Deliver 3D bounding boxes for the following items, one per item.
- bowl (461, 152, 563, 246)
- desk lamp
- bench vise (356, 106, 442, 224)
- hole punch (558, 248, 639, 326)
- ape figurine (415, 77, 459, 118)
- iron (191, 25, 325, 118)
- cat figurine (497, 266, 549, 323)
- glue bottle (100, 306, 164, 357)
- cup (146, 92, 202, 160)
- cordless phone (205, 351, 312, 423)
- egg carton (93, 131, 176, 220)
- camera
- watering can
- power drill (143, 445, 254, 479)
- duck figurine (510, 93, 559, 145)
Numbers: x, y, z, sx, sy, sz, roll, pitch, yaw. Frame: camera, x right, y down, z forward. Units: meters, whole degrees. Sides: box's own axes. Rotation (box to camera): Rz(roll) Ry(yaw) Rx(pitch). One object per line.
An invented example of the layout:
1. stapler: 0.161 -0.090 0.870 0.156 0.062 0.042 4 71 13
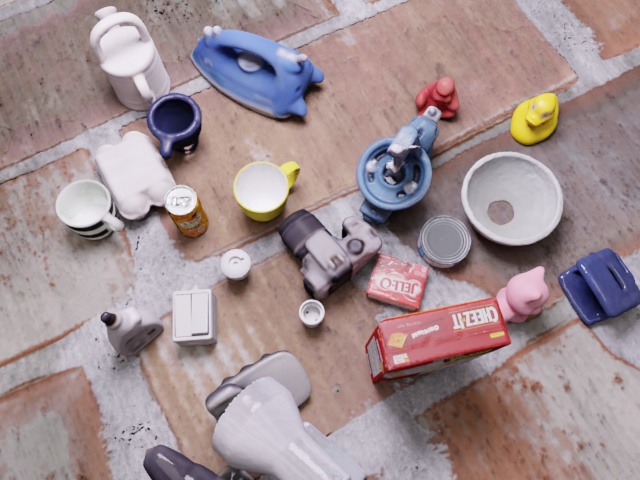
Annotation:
1. bowl: 0.314 -0.060 0.967 0.167 0.075 0.167 0 72 -1
2. desk lamp: -0.033 0.291 0.774 0.203 0.213 0.118 37 75 11
3. bench vise: 0.128 -0.147 0.917 0.121 0.220 0.207 14 72 4
4. hole punch: 0.457 0.068 0.918 0.101 0.091 0.108 -25 74 -8
5. ape figurine: 0.215 -0.257 1.022 0.077 0.092 0.076 33 74 10
6. iron: -0.126 -0.320 1.012 0.258 0.141 0.119 22 73 6
7. cat figurine: 0.300 0.098 0.892 0.128 0.118 0.067 -30 74 -10
8. glue bottle: -0.287 0.128 0.845 0.078 0.173 0.037 -39 76 -12
9. cup: -0.245 -0.180 0.989 0.091 0.095 0.118 8 72 2
10. cordless phone: -0.089 0.215 0.813 0.148 0.185 0.094 -34 75 -11
11. egg carton: -0.314 -0.111 0.978 0.107 0.069 0.150 -30 75 -10
12. camera: 0.009 0.003 0.929 0.143 0.101 0.136 -38 76 -12
13. watering can: -0.334 -0.320 0.981 0.172 0.194 0.101 38 75 11
14. power drill: -0.123 0.354 0.755 0.229 0.208 0.076 37 75 11
15. duck figurine: 0.392 -0.229 1.018 0.077 0.086 0.105 40 76 12
